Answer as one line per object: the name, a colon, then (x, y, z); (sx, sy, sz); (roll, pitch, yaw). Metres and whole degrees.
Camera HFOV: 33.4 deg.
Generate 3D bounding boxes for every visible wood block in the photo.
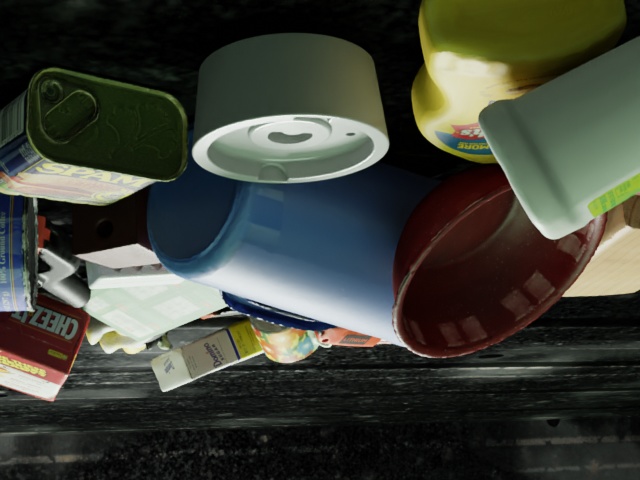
wood block: (0.225, -0.023, 0.790); (0.090, 0.091, 0.206); (-2, 165, -6)

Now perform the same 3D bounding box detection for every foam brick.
foam brick: (-0.135, -0.024, 0.733); (0.053, 0.078, 0.051); (-9, 165, 20)

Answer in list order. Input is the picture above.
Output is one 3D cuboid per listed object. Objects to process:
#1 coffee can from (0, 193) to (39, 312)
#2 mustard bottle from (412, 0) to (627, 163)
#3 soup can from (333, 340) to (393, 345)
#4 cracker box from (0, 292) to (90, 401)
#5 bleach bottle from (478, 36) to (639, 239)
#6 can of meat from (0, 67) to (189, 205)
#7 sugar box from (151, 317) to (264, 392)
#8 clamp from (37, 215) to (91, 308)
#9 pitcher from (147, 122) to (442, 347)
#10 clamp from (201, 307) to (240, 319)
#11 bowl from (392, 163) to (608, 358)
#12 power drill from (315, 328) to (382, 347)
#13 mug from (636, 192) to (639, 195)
coffee can: (-0.273, 0.001, 0.748); (0.140, 0.103, 0.103); (-1, 165, -11)
mustard bottle: (0.100, -0.086, 0.589); (0.096, 0.058, 0.191); (-10, 165, 0)
soup can: (0.056, 0.084, 1.200); (0.102, 0.068, 0.069); (1, 165, -13)
cracker box: (-0.324, 0.093, 1.065); (0.164, 0.072, 0.214); (22, 159, -11)
bleach bottle: (0.201, -0.087, 0.490); (0.251, 0.068, 0.102); (-29, 169, 13)
can of meat: (-0.145, -0.058, 0.646); (0.101, 0.057, 0.084); (8, 164, -36)
sugar box: (-0.099, 0.119, 1.235); (0.175, 0.048, 0.093); (-17, 174, -33)
clamp: (-0.236, 0.024, 0.898); (0.120, 0.039, 0.172); (3, 162, -28)
pitcher: (-0.005, 0.001, 0.756); (0.242, 0.149, 0.145); (17, -177, -44)
clamp: (-0.044, 0.045, 1.090); (0.210, 0.036, 0.164); (-13, 162, 22)
bowl: (0.106, 0.002, 0.696); (0.162, 0.055, 0.162); (-20, 140, -17)
power drill: (0.094, 0.043, 1.023); (0.188, 0.057, 0.184); (-32, 151, 33)
mug: (0.219, -0.074, 0.620); (0.117, 0.093, 0.082); (-17, -177, -41)
